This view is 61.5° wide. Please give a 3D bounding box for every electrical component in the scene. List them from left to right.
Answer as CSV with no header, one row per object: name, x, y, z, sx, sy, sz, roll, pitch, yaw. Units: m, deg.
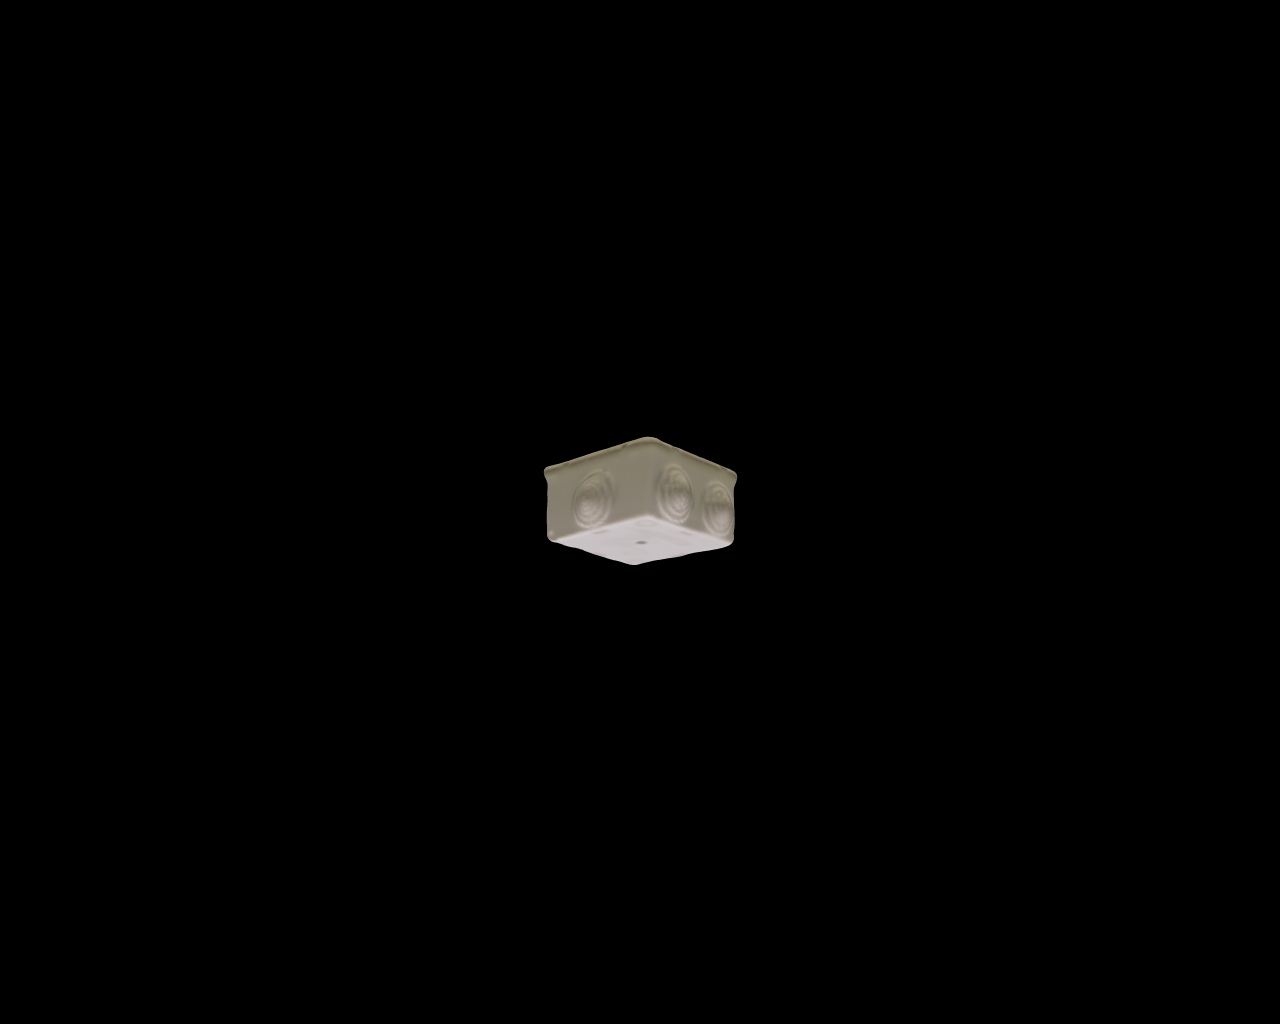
electrical component,0.001,-0.003,0.650,0.099,0.048,0.100,-14,-22,38
